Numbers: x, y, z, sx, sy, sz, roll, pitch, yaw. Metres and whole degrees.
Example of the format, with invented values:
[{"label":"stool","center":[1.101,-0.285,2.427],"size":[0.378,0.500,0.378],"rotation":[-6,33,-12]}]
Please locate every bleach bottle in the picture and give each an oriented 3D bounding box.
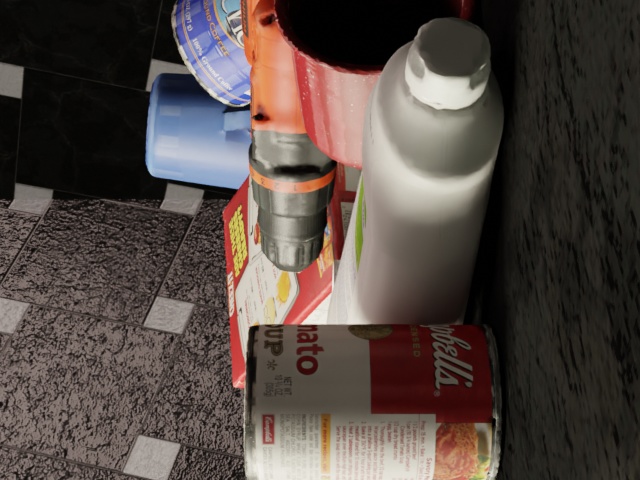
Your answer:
[{"label":"bleach bottle","center":[0.042,0.002,0.486],"size":[0.251,0.068,0.102],"rotation":[95,175,-59]}]

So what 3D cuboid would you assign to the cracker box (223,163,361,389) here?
[{"label":"cracker box","center":[-0.005,0.001,0.812],"size":[0.214,0.072,0.164],"rotation":[130,141,-53]}]

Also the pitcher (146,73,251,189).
[{"label":"pitcher","center":[-0.054,-0.110,1.102],"size":[0.145,0.242,0.149],"rotation":[-91,9,-46]}]

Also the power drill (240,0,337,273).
[{"label":"power drill","center":[-0.020,-0.098,0.673],"size":[0.187,0.057,0.184],"rotation":[-99,10,-51]}]

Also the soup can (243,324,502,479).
[{"label":"soup can","center":[0.021,0.069,0.451],"size":[0.068,0.102,0.068],"rotation":[15,-105,-90]}]

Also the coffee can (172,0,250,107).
[{"label":"coffee can","center":[-0.030,-0.179,0.835],"size":[0.102,0.141,0.103],"rotation":[36,-138,-40]}]

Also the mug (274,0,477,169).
[{"label":"mug","center":[0.031,-0.098,0.527],"size":[0.081,0.093,0.117],"rotation":[82,-158,-55]}]
